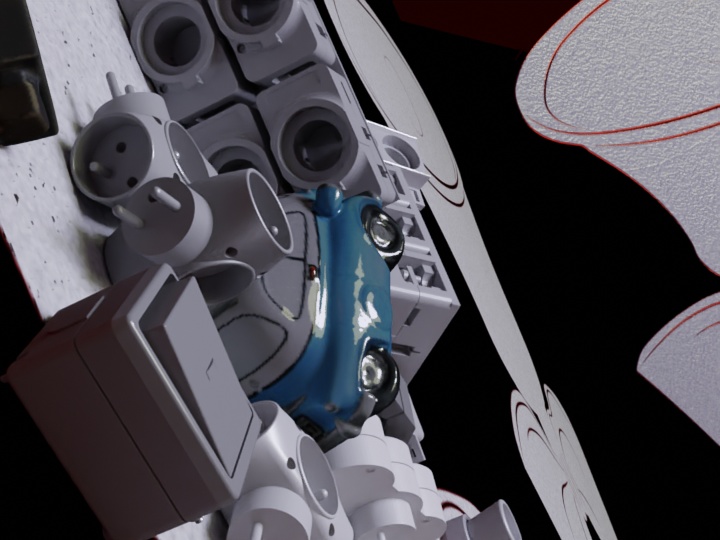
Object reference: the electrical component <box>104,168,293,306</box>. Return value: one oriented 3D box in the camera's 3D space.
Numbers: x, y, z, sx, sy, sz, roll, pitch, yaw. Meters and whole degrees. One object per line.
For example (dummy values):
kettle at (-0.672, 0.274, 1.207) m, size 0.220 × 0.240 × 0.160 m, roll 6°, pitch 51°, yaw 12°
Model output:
electrical component at (-0.081, -0.017, 0.486) m, size 0.079 × 0.077 × 0.044 m, roll 41°, pitch 27°, yaw -62°

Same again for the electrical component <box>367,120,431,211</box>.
electrical component at (-0.017, -0.082, 0.821) m, size 0.121 × 0.063 × 0.078 m, roll 15°, pitch 43°, yaw -33°

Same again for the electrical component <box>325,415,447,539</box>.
electrical component at (0.012, 0.143, 0.638) m, size 0.138 × 0.052 × 0.073 m, roll 51°, pitch 19°, yaw -50°

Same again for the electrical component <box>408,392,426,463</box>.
electrical component at (0.016, 0.104, 0.761) m, size 0.064 × 0.042 × 0.081 m, roll 43°, pitch 26°, yaw -70°

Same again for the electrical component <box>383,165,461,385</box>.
electrical component at (0.000, 0.000, 0.730) m, size 0.062 × 0.089 × 0.150 m, roll 12°, pitch 36°, yaw -27°

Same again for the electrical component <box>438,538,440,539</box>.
electrical component at (0.035, 0.168, 0.737) m, size 0.035 × 0.035 × 0.061 m, roll 60°, pitch 11°, yaw -25°

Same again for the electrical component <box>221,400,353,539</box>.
electrical component at (-0.040, 0.112, 0.493) m, size 0.077 × 0.044 × 0.079 m, roll 62°, pitch 13°, yaw -20°

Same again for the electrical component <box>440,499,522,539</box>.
electrical component at (0.097, 0.215, 0.863) m, size 0.045 × 0.055 × 0.045 m, roll 60°, pitch 13°, yaw -24°

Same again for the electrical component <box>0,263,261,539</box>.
electrical component at (-0.076, 0.054, 0.407) m, size 0.096 × 0.061 × 0.061 m, roll 62°, pitch 12°, yaw -16°

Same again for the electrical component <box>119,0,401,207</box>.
electrical component at (-0.064, -0.108, 0.673) m, size 0.186 × 0.105 × 0.060 m, roll 66°, pitch 12°, yaw 4°

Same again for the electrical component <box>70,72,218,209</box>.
electrical component at (-0.109, -0.062, 0.534) m, size 0.079 × 0.044 × 0.077 m, roll 69°, pitch 12°, yaw 16°
